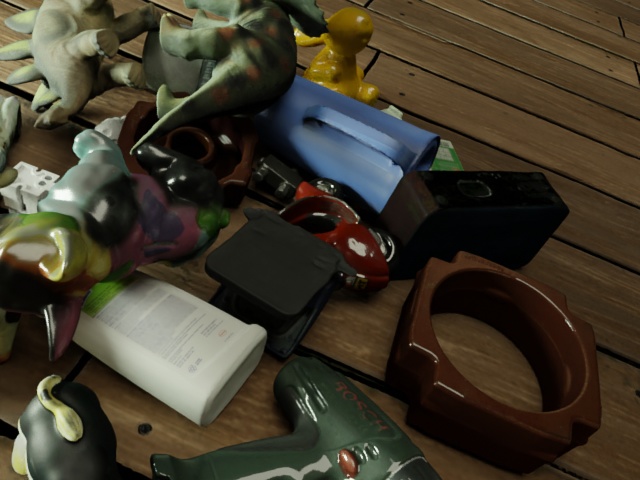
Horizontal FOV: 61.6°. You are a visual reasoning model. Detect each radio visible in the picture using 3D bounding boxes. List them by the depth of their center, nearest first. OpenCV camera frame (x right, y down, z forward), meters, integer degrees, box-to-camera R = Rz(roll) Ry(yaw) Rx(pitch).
[{"bbox_3d":[0.189,-0.020,0.682,0.229,0.131,0.073,-4,51,-23],"label":"radio"}]

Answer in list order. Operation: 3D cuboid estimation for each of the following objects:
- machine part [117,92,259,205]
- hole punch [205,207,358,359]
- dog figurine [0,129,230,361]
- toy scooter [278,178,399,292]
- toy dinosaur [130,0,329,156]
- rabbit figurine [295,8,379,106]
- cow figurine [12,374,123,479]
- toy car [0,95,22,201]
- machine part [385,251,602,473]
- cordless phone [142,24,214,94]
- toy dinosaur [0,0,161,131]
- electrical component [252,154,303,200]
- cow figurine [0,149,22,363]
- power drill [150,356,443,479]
[{"bbox_3d":[-0.165,-0.108,0.677,0.179,0.056,0.179,8,56,-12],"label":"machine part"},{"bbox_3d":[-0.047,0.045,0.554,0.142,0.092,0.116,28,47,18],"label":"hole punch"},{"bbox_3d":[-0.171,0.002,0.455,0.191,0.108,0.219,13,28,-18],"label":"dog figurine"},{"bbox_3d":[-0.001,-0.002,0.636,0.135,0.075,0.184,-15,51,-31],"label":"toy scooter"},{"bbox_3d":[-0.090,-0.236,0.676,0.192,0.131,0.405,6,59,1],"label":"toy dinosaur"},{"bbox_3d":[0.034,-0.298,0.871,0.122,0.173,0.162,-16,59,-27],"label":"rabbit figurine"},{"bbox_3d":[-0.165,0.181,0.379,0.068,0.098,0.167,-11,52,-37],"label":"cow figurine"},{"bbox_3d":[-0.391,-0.109,0.609,0.073,0.056,0.202,2,47,-18],"label":"toy car"},{"bbox_3d":[0.181,0.122,0.573,0.202,0.087,0.201,22,43,4],"label":"machine part"},{"bbox_3d":[-0.196,-0.217,0.784,0.147,0.088,0.184,13,63,-8],"label":"cordless phone"},{"bbox_3d":[-0.326,-0.289,0.724,0.199,0.104,0.472,-15,48,10],"label":"toy dinosaur"},{"bbox_3d":[-0.056,-0.087,0.718,0.063,0.021,0.094,38,28,-7],"label":"electrical component"},{"bbox_3d":[-0.314,0.002,0.472,0.085,0.127,0.195,4,43,-46],"label":"cow figurine"},{"bbox_3d":[-0.014,0.192,0.407,0.207,0.085,0.232,-17,38,-22],"label":"power drill"}]
